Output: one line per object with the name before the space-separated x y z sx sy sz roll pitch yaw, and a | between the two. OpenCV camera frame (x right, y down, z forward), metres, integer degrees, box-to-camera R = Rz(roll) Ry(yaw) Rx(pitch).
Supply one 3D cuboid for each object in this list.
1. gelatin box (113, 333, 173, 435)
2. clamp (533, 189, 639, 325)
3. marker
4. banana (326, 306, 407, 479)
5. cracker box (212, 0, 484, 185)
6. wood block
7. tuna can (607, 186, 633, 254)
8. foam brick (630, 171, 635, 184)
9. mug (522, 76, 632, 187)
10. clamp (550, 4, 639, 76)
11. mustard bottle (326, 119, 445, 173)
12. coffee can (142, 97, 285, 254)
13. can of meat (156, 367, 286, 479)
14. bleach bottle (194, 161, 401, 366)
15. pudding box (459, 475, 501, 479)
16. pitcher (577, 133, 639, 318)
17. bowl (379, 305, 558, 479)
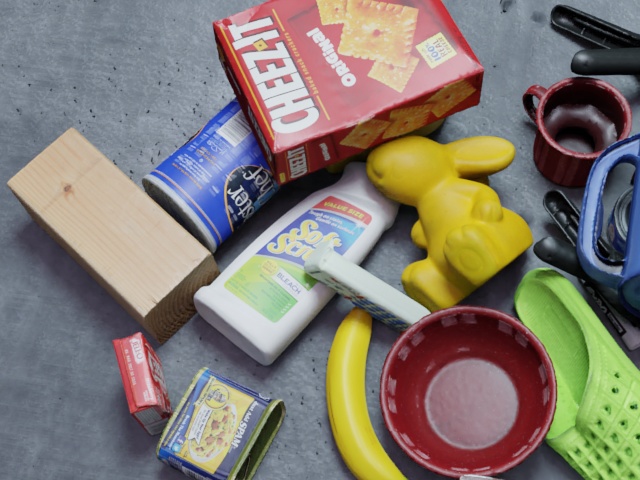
gelatin box | -0.163 0.136 1.002 0.030 0.089 0.073 -17 66 -3
clamp | 0.272 0.021 1.026 0.171 0.039 0.120 36 38 -14
marker | 0.276 0.053 1.045 0.020 0.020 0.121 -28 67 -8
banana | 0.039 0.156 1.010 0.069 0.037 0.198 -6 66 -23
cracker box | 0.025 -0.170 1.022 0.213 0.072 0.164 -22 65 -8
wood block | -0.203 -0.005 1.067 0.206 0.090 0.090 41 76 19
tuna can | 0.332 -0.015 1.063 0.086 0.034 0.086 -2 66 3
foam brick | 0.357 -0.091 1.085 0.053 0.051 0.078 21 69 13
mug | 0.253 -0.113 1.086 0.117 0.081 0.093 40 74 18
clamp | 0.342 -0.187 1.105 0.210 0.036 0.164 16 31 3
mustard bottle | 0.078 -0.147 1.127 0.191 0.058 0.096 -23 64 -6
coffee can | -0.095 -0.069 1.081 0.103 0.103 0.140 41 75 19
can of meat | -0.093 0.180 0.996 0.084 0.057 0.102 23 69 16
bleach bottle | -0.007 0.001 1.065 0.102 0.068 0.250 37 71 12
pudding box | 0.173 0.239 0.932 0.113 0.090 0.039 7 65 8
pitcher | 0.336 -0.049 0.973 0.149 0.145 0.242 29 59 -31
bowl | 0.138 0.145 0.988 0.162 0.055 0.162 -5 67 11
